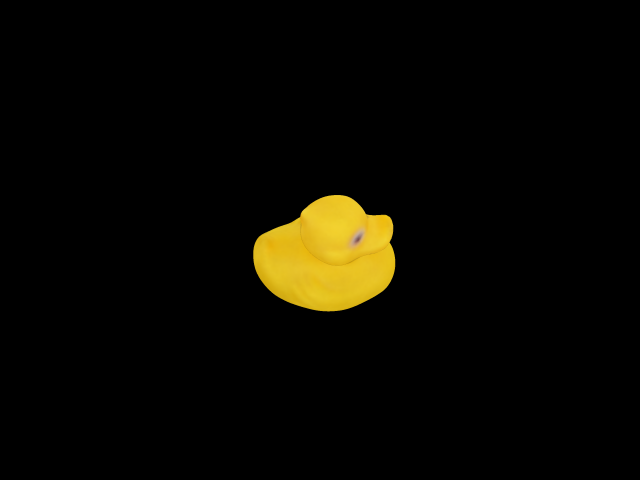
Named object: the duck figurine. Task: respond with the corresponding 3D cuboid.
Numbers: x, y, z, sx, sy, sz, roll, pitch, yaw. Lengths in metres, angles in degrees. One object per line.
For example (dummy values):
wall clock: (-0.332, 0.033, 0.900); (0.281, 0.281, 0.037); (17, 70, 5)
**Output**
duck figurine: (0.004, 0.001, 0.400); (0.104, 0.086, 0.077); (0, 61, 0)
